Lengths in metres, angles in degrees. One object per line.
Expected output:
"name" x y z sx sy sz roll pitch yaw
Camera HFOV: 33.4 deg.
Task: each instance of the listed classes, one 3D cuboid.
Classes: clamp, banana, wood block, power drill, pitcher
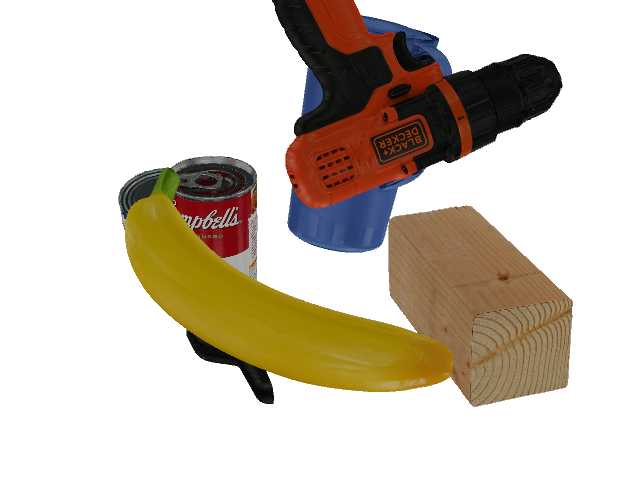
"clamp" -0.083 0.127 1.228 0.210 0.036 0.164 13 21 29
"banana" -0.032 0.025 0.513 0.198 0.069 0.037 34 -25 26
"wood block" 0.137 0.051 0.969 0.090 0.090 0.206 -9 26 -13
"power drill" 0.042 -0.132 0.652 0.184 0.187 0.057 -23 8 -10
"pitcher" 0.045 -0.112 1.131 0.145 0.243 0.149 10 17 -4

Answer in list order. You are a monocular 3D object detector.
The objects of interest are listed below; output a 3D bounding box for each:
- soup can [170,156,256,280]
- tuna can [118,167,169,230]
"soup can" -0.082 -0.004 0.811 0.068 0.102 0.068 1 31 -1
"tuna can" -0.151 -0.031 1.036 0.086 0.034 0.086 0 42 0
